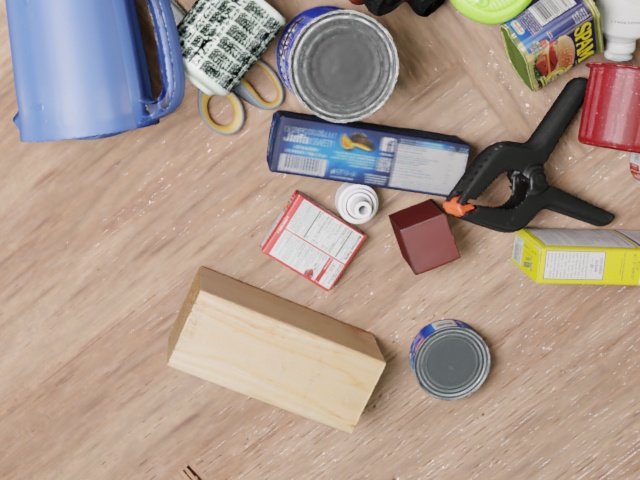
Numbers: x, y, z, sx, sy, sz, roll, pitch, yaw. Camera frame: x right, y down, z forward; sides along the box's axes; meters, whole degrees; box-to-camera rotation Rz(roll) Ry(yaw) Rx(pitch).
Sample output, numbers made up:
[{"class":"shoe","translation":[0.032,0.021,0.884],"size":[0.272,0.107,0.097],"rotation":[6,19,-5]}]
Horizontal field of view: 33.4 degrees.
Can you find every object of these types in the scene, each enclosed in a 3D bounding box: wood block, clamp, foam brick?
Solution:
[{"class":"wood block","translation":[-0.048,0.115,1.120],"size":[0.206,0.091,0.090],"rotation":[23,101,-12]},{"class":"clamp","translation":[0.217,-0.075,1.104],"size":[0.209,0.036,0.164],"rotation":[-14,102,-27]},{"class":"foam brick","translation":[0.108,-0.005,1.116],"size":[0.051,0.078,0.053],"rotation":[-20,105,0]}]

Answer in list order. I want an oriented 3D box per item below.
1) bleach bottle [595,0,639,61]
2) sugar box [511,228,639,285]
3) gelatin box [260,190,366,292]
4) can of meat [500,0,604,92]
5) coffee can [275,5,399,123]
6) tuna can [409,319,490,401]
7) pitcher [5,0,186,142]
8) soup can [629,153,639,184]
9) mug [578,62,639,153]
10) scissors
[{"class":"bleach bottle","translation":[0.297,-0.299,1.049],"size":[0.103,0.068,0.251],"rotation":[7,123,17]},{"class":"sugar box","translation":[0.303,0.018,1.136],"size":[0.176,0.093,0.048],"rotation":[4,104,-7]},{"class":"gelatin box","translation":[-0.007,0.001,1.128],"size":[0.089,0.030,0.073],"rotation":[31,97,-14]},{"class":"can of meat","translation":[0.232,-0.204,1.072],"size":[0.084,0.102,0.057],"rotation":[-33,65,5]},{"class":"coffee can","translation":[0.013,-0.173,1.030],"size":[0.102,0.140,0.103],"rotation":[-2,104,-7]},{"class":"tuna can","translation":[0.142,0.131,1.176],"size":[0.086,0.034,0.086],"rotation":[-2,104,-7]},{"class":"pitcher","translation":[-0.222,-0.215,0.997],"size":[0.149,0.145,0.243],"rotation":[-11,102,-20]},{"class":"soup can","translation":[0.375,-0.076,1.117],"size":[0.068,0.102,0.068],"rotation":[-2,104,-7]},{"class":"mug","translation":[0.320,-0.130,1.080],"size":[0.117,0.093,0.081],"rotation":[10,96,2]},{"class":"scissors","translation":[-0.130,-0.183,1.075],"size":[0.201,0.016,0.096],"rotation":[34,96,-13]}]
